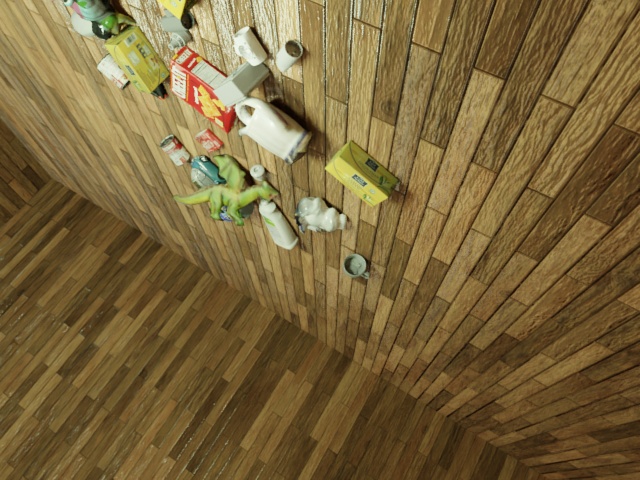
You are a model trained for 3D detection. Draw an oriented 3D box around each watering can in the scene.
[{"bbox_3d":[-0.136,-0.296,1.419,0.224,0.105,0.346,36,171,-6],"label":"watering can"}]

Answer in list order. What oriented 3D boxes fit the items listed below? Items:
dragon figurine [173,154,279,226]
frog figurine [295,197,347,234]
[{"bbox_3d":[-0.344,-0.192,1.842,0.411,0.124,0.239,17,112,12],"label":"dragon figurine"},{"bbox_3d":[0.005,-0.084,1.674,0.159,0.126,0.134,-8,136,6],"label":"frog figurine"}]
